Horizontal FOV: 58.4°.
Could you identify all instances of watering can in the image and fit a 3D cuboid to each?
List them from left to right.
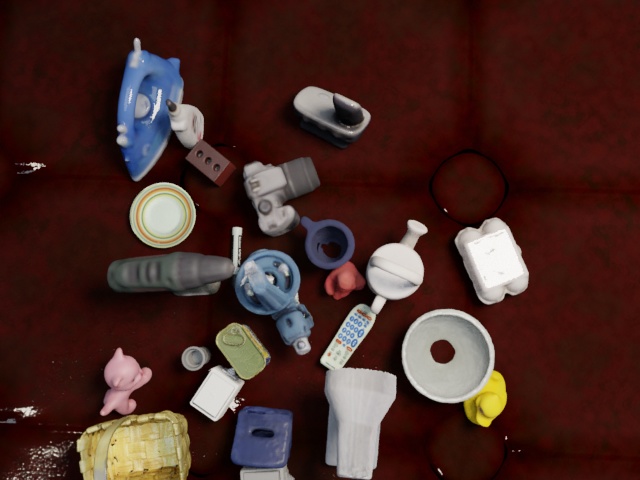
[{"bbox_3d":[0.134,0.049,1.021,0.101,0.194,0.173,5,84,4],"label":"watering can"}]

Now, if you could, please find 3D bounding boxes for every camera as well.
[{"bbox_3d":[-0.067,-0.095,1.095,0.137,0.101,0.143,-21,83,1],"label":"camera"}]

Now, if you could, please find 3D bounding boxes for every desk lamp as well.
[{"bbox_3d":[0.065,0.314,0.986,0.118,0.213,0.203,4,84,4],"label":"desk lamp"}]

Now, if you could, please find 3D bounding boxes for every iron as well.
[{"bbox_3d":[-0.352,-0.252,1.107,0.118,0.141,0.258,9,84,4],"label":"iron"}]

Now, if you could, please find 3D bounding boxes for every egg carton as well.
[{"bbox_3d":[0.323,0.039,1.074,0.107,0.069,0.150,-22,83,1],"label":"egg carton"}]

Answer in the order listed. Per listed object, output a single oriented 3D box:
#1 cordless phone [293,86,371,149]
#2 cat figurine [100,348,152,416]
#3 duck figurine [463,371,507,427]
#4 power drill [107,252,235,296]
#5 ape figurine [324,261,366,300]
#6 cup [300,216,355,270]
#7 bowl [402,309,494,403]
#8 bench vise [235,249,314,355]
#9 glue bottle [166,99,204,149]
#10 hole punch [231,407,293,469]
[{"bbox_3d":[0.020,-0.251,1.064,0.147,0.185,0.094,24,86,6],"label":"cordless phone"},{"bbox_3d":[-0.371,0.266,1.064,0.067,0.118,0.128,24,86,6],"label":"cat figurine"},{"bbox_3d":[0.305,0.290,1.039,0.077,0.086,0.105,21,85,6],"label":"duck figurine"},{"bbox_3d":[-0.248,0.061,1.034,0.229,0.208,0.076,-5,83,3],"label":"power drill"},{"bbox_3d":[0.047,0.076,1.074,0.077,0.092,0.076,8,84,4],"label":"ape figurine"},{"bbox_3d":[0.010,0.004,1.082,0.117,0.095,0.092,42,88,7],"label":"cup"},{"bbox_3d":[0.231,0.211,1.058,0.167,0.075,0.167,0,84,3],"label":"bowl"},{"bbox_3d":[-0.070,0.099,1.014,0.207,0.220,0.121,43,88,7],"label":"bench vise"},{"bbox_3d":[-0.260,-0.230,1.084,0.037,0.173,0.078,0,84,4],"label":"glue bottle"},{"bbox_3d":[-0.106,0.360,1.052,0.108,0.091,0.101,4,84,4],"label":"hole punch"}]
